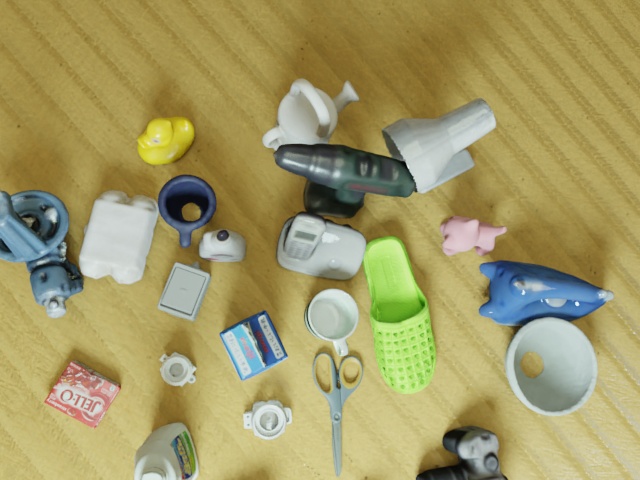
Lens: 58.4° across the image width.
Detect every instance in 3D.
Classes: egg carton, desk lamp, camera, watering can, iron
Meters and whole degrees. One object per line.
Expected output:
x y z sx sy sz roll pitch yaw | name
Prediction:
-0.328 -0.006 0.936 0.107 0.069 0.150 11 78 -7 | egg carton
0.195 -0.158 0.975 0.203 0.213 0.118 -28 85 -13 | desk lamp
0.230 0.391 0.938 0.137 0.100 0.143 -5 81 -10 | camera
-0.017 -0.211 0.960 0.101 0.194 0.173 37 76 -1 | watering can
0.416 0.093 1.002 0.258 0.141 0.119 5 79 -8 | iron

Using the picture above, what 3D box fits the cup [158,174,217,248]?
-0.217 -0.040 0.947 0.092 0.095 0.118 1 80 -9 | cup

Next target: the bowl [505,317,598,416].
0.393 0.221 1.010 0.167 0.074 0.167 2 80 -9 | bowl

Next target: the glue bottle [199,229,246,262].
-0.155 0.005 0.909 0.078 0.173 0.037 -1 80 -9 | glue bottle

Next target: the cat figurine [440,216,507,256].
0.264 -0.011 1.009 0.128 0.117 0.067 -3 80 -10 | cat figurine

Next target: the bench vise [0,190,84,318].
-0.414 0.003 0.843 0.121 0.219 0.207 -38 87 -13 | bench vise

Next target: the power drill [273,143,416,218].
0.031 -0.097 0.940 0.230 0.208 0.076 4 79 -8 | power drill

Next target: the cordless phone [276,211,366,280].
0.009 0.003 0.930 0.147 0.185 0.094 10 78 -7 | cordless phone

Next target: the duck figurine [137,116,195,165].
-0.263 -0.179 0.969 0.105 0.086 0.077 -34 86 -13 | duck figurine
